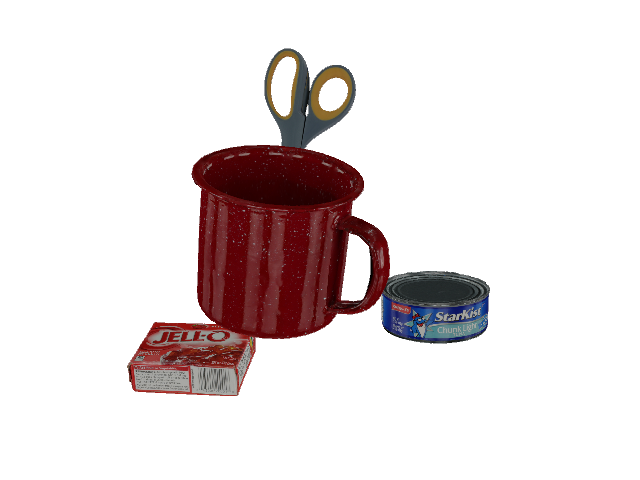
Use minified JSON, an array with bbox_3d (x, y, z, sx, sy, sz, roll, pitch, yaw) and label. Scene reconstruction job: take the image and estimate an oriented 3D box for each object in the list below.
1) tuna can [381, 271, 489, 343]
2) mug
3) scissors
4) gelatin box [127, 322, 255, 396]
[{"bbox_3d":[0.090,0.052,0.845,0.086,0.034,0.086,-1,15,0],"label":"tuna can"},{"bbox_3d":[-0.015,0.004,0.584,0.117,0.081,0.093,17,27,23],"label":"mug"},{"bbox_3d":[-0.010,-0.083,1.013,0.096,0.202,0.016,-4,-2,6],"label":"scissors"},{"bbox_3d":[-0.103,0.094,0.866,0.089,0.030,0.073,2,22,8],"label":"gelatin box"}]
